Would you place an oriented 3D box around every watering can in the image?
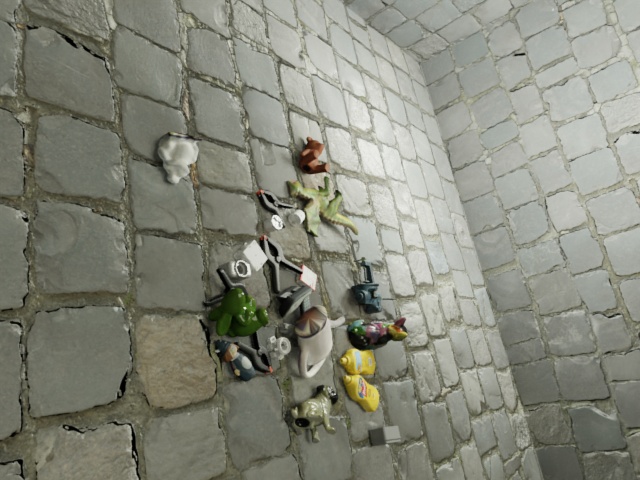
[{"bbox_3d":[0.001,0.328,1.847,0.355,0.104,0.220,-53,141,-49],"label":"watering can"}]

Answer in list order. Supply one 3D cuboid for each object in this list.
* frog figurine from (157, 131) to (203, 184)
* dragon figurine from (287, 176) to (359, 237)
[{"bbox_3d":[-0.455,-0.261,1.643,0.138,0.123,0.158,-4,109,-64],"label":"frog figurine"},{"bbox_3d":[0.007,-0.110,2.185,0.406,0.121,0.247,52,53,-17],"label":"dragon figurine"}]
